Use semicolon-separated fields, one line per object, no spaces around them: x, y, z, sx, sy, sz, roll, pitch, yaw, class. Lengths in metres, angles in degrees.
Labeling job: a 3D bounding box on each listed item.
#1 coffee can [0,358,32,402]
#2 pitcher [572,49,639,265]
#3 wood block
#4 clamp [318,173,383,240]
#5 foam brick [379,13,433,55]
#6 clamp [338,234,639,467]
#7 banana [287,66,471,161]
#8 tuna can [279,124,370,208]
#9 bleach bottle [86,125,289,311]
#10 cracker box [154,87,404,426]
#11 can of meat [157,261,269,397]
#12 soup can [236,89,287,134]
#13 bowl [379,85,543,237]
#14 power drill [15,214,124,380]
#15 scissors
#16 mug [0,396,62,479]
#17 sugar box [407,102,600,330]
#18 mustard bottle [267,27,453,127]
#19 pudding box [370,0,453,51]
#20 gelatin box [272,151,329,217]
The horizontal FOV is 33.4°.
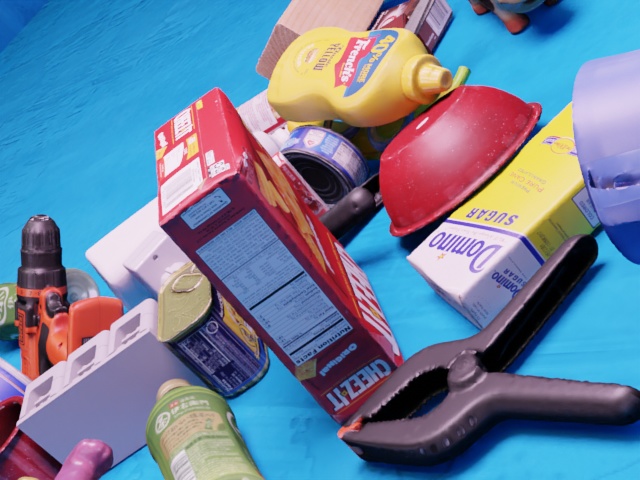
-0.337;0.193;1.044;0.103;0.102;0.140;3;50;55;coffee can
0.272;-0.068;0.596;0.243;0.144;0.149;-15;56;37;pitcher
0.016;-0.267;1.250;0.206;0.090;0.091;-62;4;-35;wood block
-0.006;0.001;0.933;0.171;0.039;0.120;-41;-6;7;clamp
0.083;-0.173;1.064;0.051;0.078;0.053;-27;30;24;foam brick
0.106;0.083;0.692;0.210;0.036;0.164;-27;29;27;clamp
0.055;-0.107;1.019;0.198;0.037;0.069;-12;54;26;banana
0.001;-0.067;1.004;0.086;0.086;0.033;-8;44;48;tuna can
-0.120;-0.029;1.117;0.250;0.102;0.068;-40;60;-12;bleach bottle
-0.031;0.008;0.790;0.072;0.213;0.164;-35;27;8;cracker box
-0.091;0.074;0.915;0.057;0.084;0.102;-36;27;12;can of meat
-0.057;-0.132;1.201;0.102;0.068;0.068;-28;29;27;soup can
0.101;-0.076;0.872;0.162;0.055;0.162;-41;9;8;bowl
-0.255;0.075;1.069;0.057;0.184;0.188;-6;13;-31;power drill
0.083;-0.162;0.992;0.202;0.016;0.096;-49;55;0;scissors
-0.281;0.211;0.966;0.117;0.081;0.093;-46;26;-8;mug
0.153;-0.021;0.776;0.176;0.048;0.093;-41;25;-3;sugar box
0.041;-0.144;0.942;0.192;0.058;0.096;13;61;48;mustard bottle
0.086;-0.214;1.165;0.090;0.039;0.113;-10;39;48;pudding box
-0.037;-0.026;0.989;0.073;0.089;0.030;-38;31;6;gelatin box
